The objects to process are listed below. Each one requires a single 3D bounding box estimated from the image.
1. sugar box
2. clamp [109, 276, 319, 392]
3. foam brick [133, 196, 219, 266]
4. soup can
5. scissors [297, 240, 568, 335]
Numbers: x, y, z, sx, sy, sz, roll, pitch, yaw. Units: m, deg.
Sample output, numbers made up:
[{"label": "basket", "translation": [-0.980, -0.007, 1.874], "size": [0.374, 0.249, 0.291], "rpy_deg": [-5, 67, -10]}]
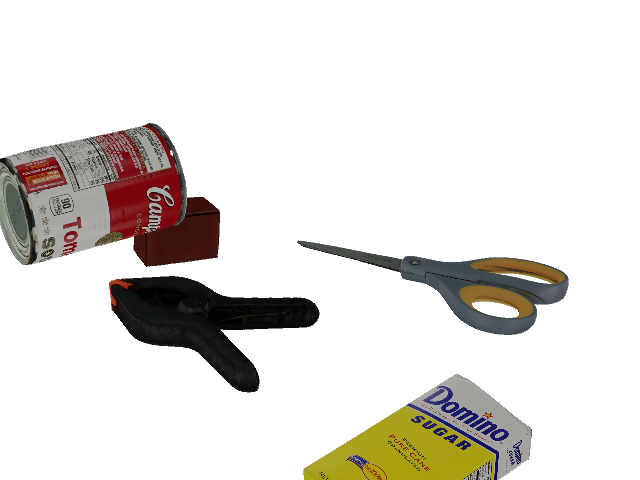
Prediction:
[{"label": "sugar box", "translation": [0.083, 0.186, 0.894], "size": [0.176, 0.048, 0.093], "rpy_deg": [-29, 44, -26]}, {"label": "clamp", "translation": [-0.089, 0.061, 0.864], "size": [0.172, 0.039, 0.120], "rpy_deg": [22, 28, 26]}, {"label": "foam brick", "translation": [-0.146, -0.010, 1.081], "size": [0.078, 0.051, 0.053], "rpy_deg": [-7, 22, -22]}, {"label": "soup can", "translation": [-0.143, -0.030, 0.662], "size": [0.102, 0.068, 0.069], "rpy_deg": [-17, 9, -29]}, {"label": "scissors", "translation": [0.071, 0.030, 0.751], "size": [0.202, 0.016, 0.096], "rpy_deg": [5, 28, 12]}]
